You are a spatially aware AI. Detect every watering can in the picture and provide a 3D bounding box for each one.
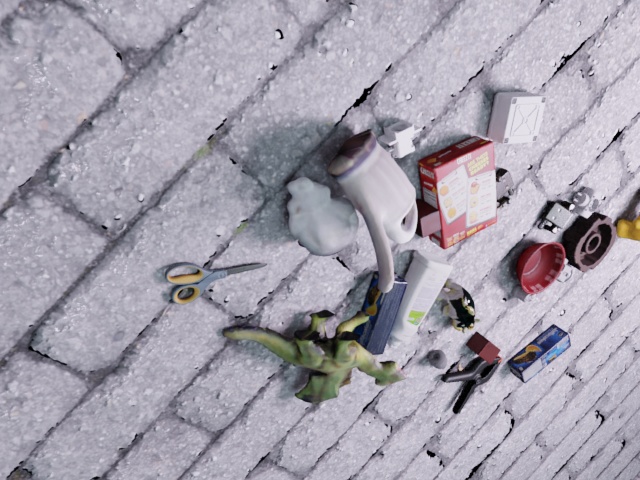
[{"bbox_3d":[0.103,-0.076,0.957,0.103,0.355,0.222,-32,108,32],"label":"watering can"}]

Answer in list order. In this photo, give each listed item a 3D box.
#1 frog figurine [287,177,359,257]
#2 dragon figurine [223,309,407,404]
[{"bbox_3d":[0.003,-0.050,1.002,0.137,0.125,0.156,-15,134,1],"label":"frog figurine"},{"bbox_3d":[-0.006,0.280,1.149,0.410,0.124,0.238,0,116,-6],"label":"dragon figurine"}]
